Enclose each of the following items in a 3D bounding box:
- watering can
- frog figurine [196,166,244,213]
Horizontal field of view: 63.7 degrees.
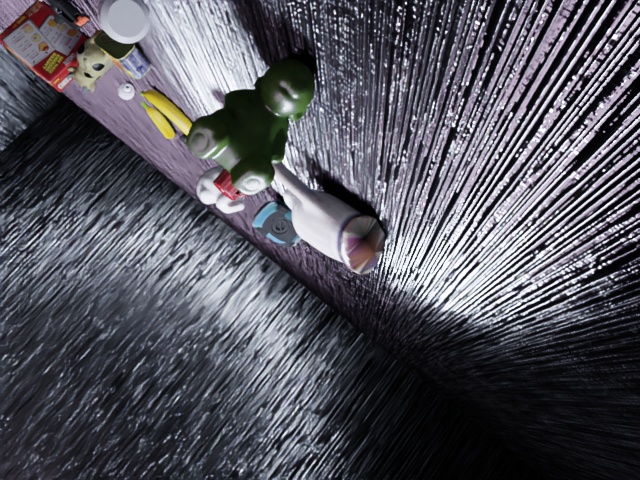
[{"bbox_3d":[0.003,-0.050,0.992,0.227,0.105,0.341,31,166,37],"label":"watering can"},{"bbox_3d":[-0.296,-0.145,1.547,0.162,0.138,0.120,-125,25,-50],"label":"frog figurine"}]
